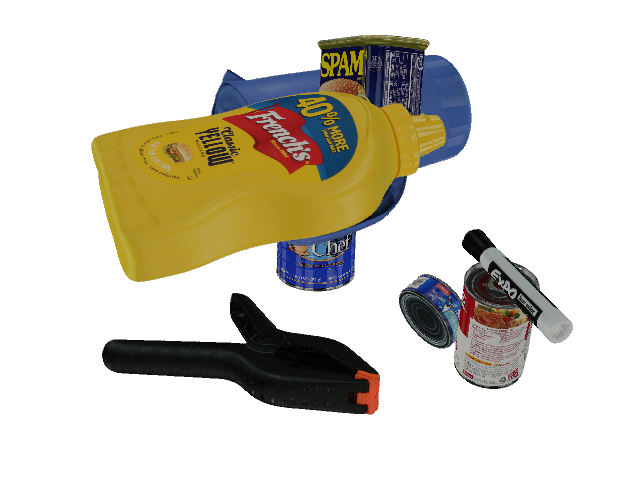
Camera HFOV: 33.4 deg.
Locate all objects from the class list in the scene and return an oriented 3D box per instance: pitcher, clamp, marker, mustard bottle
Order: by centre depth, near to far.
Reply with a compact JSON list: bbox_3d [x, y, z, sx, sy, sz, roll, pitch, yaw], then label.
[{"bbox_3d":[-0.023,-0.039,0.584,0.191,0.058,0.096,-14,41,-12],"label":"mustard bottle"},{"bbox_3d":[0.133,0.028,0.737,0.020,0.020,0.121,0,32,-27],"label":"marker"},{"bbox_3d":[-0.040,0.088,0.835,0.210,0.036,0.164,11,20,27],"label":"clamp"},{"bbox_3d":[0.026,-0.100,1.046,0.242,0.149,0.145,-15,27,-23],"label":"pitcher"}]

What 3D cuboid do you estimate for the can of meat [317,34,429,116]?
[{"bbox_3d":[0.037,-0.113,0.831,0.057,0.084,0.102,0,6,-28],"label":"can of meat"}]

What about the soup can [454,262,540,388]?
[{"bbox_3d":[0.161,0.078,0.985,0.068,0.102,0.068,1,37,-1],"label":"soup can"}]

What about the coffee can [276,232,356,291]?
[{"bbox_3d":[-0.005,-0.021,1.351,0.103,0.140,0.103,1,27,-1],"label":"coffee can"}]

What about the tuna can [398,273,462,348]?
[{"bbox_3d":[0.132,0.083,1.244,0.033,0.086,0.086,-37,17,-24],"label":"tuna can"}]
